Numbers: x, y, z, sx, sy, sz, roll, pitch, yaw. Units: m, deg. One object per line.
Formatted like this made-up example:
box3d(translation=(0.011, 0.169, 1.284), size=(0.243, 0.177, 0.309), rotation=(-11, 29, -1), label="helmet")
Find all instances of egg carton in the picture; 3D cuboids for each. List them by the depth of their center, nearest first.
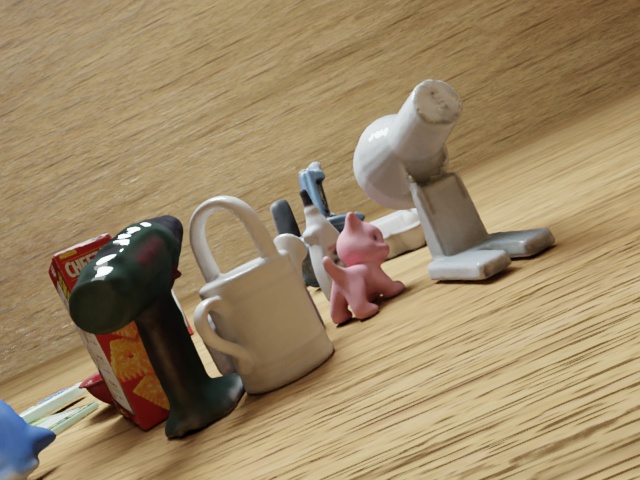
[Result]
box3d(translation=(0.130, -0.008, 1.033), size=(0.150, 0.069, 0.107), rotation=(-23, 4, 30), label="egg carton")

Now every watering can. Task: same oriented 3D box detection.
box3d(translation=(-0.069, 0.046, 0.592), size=(0.101, 0.194, 0.173), rotation=(-24, 4, 13), label="watering can")

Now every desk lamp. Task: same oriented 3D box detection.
box3d(translation=(0.138, -0.068, 0.667), size=(0.118, 0.213, 0.203), rotation=(-26, 4, -16), label="desk lamp")

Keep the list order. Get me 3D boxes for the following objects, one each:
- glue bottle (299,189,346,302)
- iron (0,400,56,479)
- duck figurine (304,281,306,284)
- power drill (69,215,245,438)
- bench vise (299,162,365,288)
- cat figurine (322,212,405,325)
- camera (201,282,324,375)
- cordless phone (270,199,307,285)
box3d(translation=(0.008, 0.003, 0.862), size=(0.037, 0.173, 0.078), rotation=(-21, 5, 44), label="glue bottle")
box3d(translation=(-0.416, 0.239, 0.573), size=(0.118, 0.141, 0.259), rotation=(-22, 5, 38), label="iron")
box3d(translation=(-0.084, 0.080, 1.086), size=(0.104, 0.086, 0.078), rotation=(-24, 4, 21), label="duck figurine")
box3d(translation=(-0.154, 0.079, 0.582), size=(0.075, 0.208, 0.230), rotation=(-25, 4, 8), label="power drill")
box3d(translation=(0.008, -0.036, 1.069), size=(0.121, 0.220, 0.208), rotation=(-23, 4, 24), label="bench vise")
box3d(translation=(0.045, 0.026, 0.710), size=(0.067, 0.118, 0.128), rotation=(-22, 5, 39), label="cat figurine")
box3d(translation=(-0.084, 0.094, 0.751), size=(0.143, 0.101, 0.136), rotation=(-26, 4, -7), label="camera")
box3d(translation=(-0.078, 0.015, 1.190), size=(0.094, 0.185, 0.148), rotation=(-22, 5, 36), label="cordless phone")
